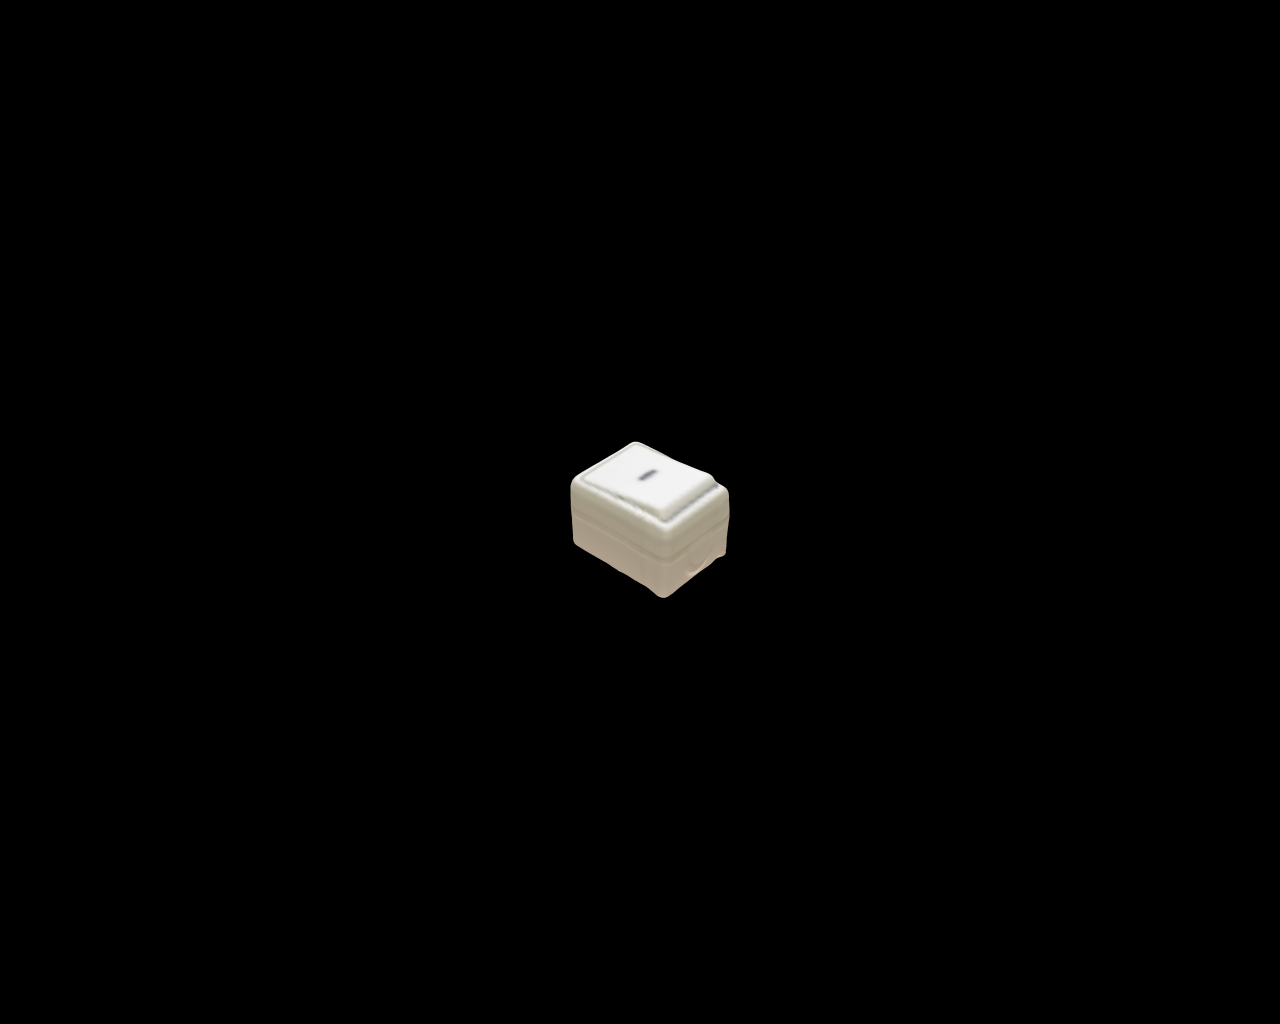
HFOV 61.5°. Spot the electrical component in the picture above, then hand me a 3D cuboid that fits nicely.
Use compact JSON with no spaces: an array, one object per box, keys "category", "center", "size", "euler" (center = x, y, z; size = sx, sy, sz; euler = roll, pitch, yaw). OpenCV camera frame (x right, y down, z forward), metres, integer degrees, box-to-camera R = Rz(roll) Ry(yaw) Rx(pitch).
[{"category":"electrical component","center":[0.001,-0.003,0.650],"size":[0.096,0.061,0.062],"euler":[30,46,33]}]
